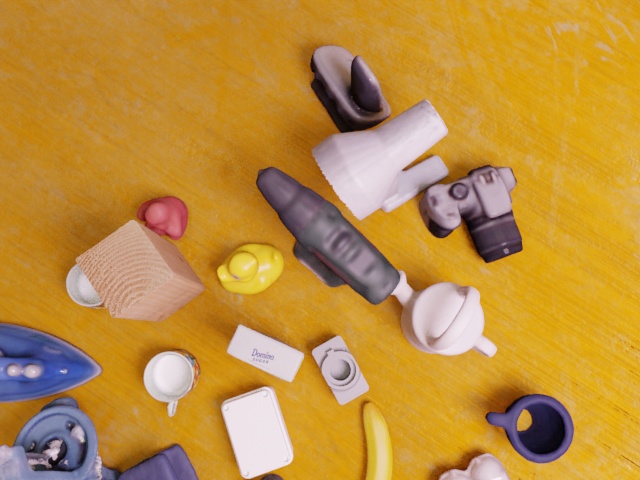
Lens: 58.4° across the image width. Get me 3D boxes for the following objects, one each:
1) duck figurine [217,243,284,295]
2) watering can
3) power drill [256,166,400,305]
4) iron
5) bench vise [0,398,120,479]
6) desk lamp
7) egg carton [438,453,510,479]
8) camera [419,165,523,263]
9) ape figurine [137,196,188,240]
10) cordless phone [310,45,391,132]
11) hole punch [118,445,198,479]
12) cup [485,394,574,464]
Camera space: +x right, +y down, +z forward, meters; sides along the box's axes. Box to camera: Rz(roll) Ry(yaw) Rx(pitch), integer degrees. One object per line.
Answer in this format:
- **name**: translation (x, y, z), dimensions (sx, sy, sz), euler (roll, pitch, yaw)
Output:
- **duck figurine**: translation (-0.106, 0.040, 0.859), dimensions (0.104, 0.086, 0.077), euler (-19, 81, -3)
- **watering can**: translation (0.167, 0.107, 0.794), dimensions (0.173, 0.194, 0.101), euler (12, 81, 2)
- **power drill**: translation (0.007, 0.003, 0.803), dimensions (0.229, 0.208, 0.076), euler (40, 83, 6)
- **iron**: translation (-0.458, 0.176, 0.806), dimensions (0.258, 0.141, 0.119), euler (4, 80, 0)
- **bench vise**: translation (-0.329, 0.306, 0.745), dimensions (0.207, 0.220, 0.121), euler (43, 83, 6)
- **desk lamp**: translation (0.094, -0.114, 0.821), dimensions (0.203, 0.213, 0.118), euler (-32, 82, -5)
- **egg carton**: translation (0.235, 0.387, 0.811), dimensions (0.107, 0.069, 0.150), euler (-24, 81, -4)
- **camera**: translation (0.241, -0.033, 0.865), dimensions (0.143, 0.101, 0.137), euler (-19, 81, -3)
- **ape figurine**: translation (-0.239, -0.036, 0.867), dimensions (0.076, 0.092, 0.078), euler (-40, 83, -6)
- **cordless phone**: translation (0.047, -0.250, 0.857), dimensions (0.094, 0.185, 0.147), euler (-36, 82, -6)
- **hole punch**: translation (-0.226, 0.360, 0.802), dimensions (0.101, 0.091, 0.108), euler (-29, 82, -5)
- **cup**: translation (0.287, 0.261, 0.819), dimensions (0.117, 0.095, 0.092), euler (10, 81, 2)
